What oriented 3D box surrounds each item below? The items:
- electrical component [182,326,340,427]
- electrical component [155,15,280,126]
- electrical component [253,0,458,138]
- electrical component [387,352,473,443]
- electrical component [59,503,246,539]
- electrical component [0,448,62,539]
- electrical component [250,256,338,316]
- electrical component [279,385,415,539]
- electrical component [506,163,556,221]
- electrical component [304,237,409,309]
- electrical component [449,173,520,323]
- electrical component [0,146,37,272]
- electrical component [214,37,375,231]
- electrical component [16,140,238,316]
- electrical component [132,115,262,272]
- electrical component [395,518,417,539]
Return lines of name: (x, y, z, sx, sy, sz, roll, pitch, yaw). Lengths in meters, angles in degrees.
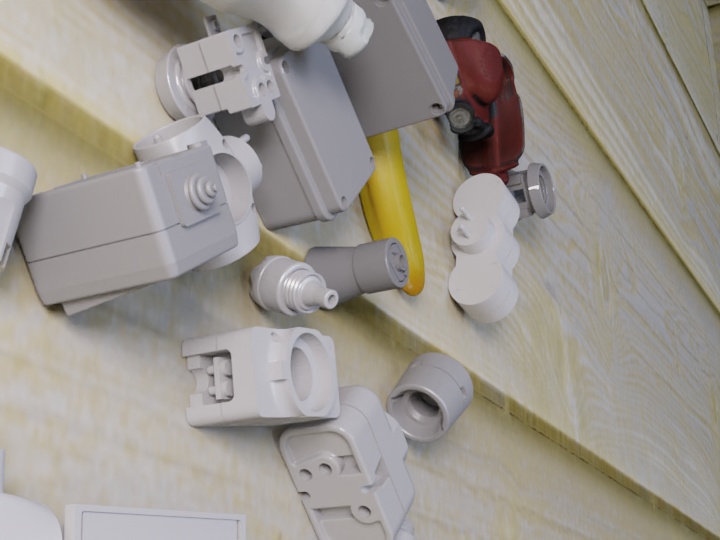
electrical component: (-0.051, 0.062, 0.620, 0.089, 0.056, 0.050, 14, 67, -61)
electrical component: (-0.084, -0.112, 0.624, 0.048, 0.055, 0.066, -40, 115, -60)
electrical component: (-0.002, -0.149, 0.741, 0.108, 0.109, 0.056, 58, 31, -35)
electrical component: (0.052, 0.097, 0.809, 0.047, 0.055, 0.055, -43, 118, -55)
electrical component: (-0.099, 0.150, 0.486, 0.121, 0.063, 0.078, 25, 58, -58)
electrical component: (-0.158, 0.090, 0.416, 0.077, 0.044, 0.079, 26, 57, -57)
electrical component: (-0.038, 0.012, 0.654, 0.035, 0.061, 0.035, -14, 110, -43)
electrical component: (-0.005, 0.125, 0.687, 0.059, 0.054, 0.095, -51, 125, -57)
electrical component: (0.163, -0.076, 1.087, 0.078, 0.057, 0.058, -25, 103, -62)
electrical component: (0.000, 0.000, 0.733, 0.044, 0.065, 0.044, 33, 51, -55)
electrical component: (0.106, -0.029, 0.963, 0.073, 0.052, 0.138, 45, 42, -47)
electrical component: (-0.163, -0.026, 0.459, 0.040, 0.040, 0.046, 38, 53, -52)
electrical component: (-0.043, -0.092, 0.695, 0.113, 0.057, 0.078, 66, 29, -23)
electrical component: (-0.104, -0.020, 0.506, 0.062, 0.096, 0.061, -35, 111, -62)
electrical component: (-0.081, -0.051, 0.611, 0.079, 0.044, 0.077, -46, 121, -46)
electrical component: (0.018, 0.182, 0.722, 0.043, 0.043, 0.062, 54, 35, -40)
